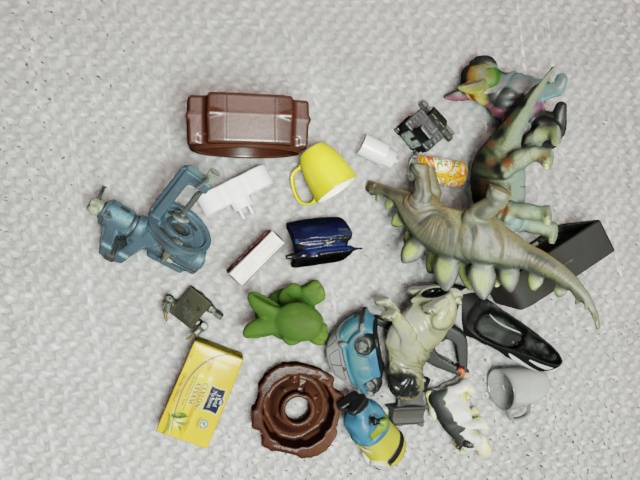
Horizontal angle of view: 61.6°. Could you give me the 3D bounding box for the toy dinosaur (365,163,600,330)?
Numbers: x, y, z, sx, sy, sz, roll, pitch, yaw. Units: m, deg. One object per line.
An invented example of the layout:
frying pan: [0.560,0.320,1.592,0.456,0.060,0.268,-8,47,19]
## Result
toy dinosaur: [0.266,-0.006,0.937,0.472,0.105,0.198,25,107,32]

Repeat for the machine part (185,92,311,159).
machine part: [-0.125,-0.189,0.921,0.201,0.201,0.087,0,92,-11]

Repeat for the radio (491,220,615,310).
radio: [0.442,0.046,1.061,0.230,0.131,0.073,-29,94,-9]

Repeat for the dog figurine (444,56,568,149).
dog figurine: [0.363,-0.265,1.067,0.219,0.108,0.191,1,92,-6]

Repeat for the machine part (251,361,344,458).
machine part: [-0.043,0.313,1.005,0.179,0.056,0.179,0,88,-10]

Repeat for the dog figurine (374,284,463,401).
dog figurine: [0.193,0.190,0.989,0.172,0.121,0.190,-13,104,11]

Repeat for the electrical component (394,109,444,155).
electrical component: [0.194,-0.208,1.024,0.048,0.119,0.075,-42,94,-8]

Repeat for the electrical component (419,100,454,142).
electrical component: [0.229,-0.235,1.060,0.094,0.063,0.021,47,119,-7]

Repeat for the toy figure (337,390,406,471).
toy figure: [0.101,0.353,0.996,0.089,0.082,0.180,-28,114,-4]

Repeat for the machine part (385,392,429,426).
machine part: [0.173,0.297,1.055,0.084,0.039,0.138,4,90,-5]

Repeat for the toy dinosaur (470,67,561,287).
toy dinosaur: [0.347,-0.108,1.019,0.192,0.131,0.404,2,88,30]

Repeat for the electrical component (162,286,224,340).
electrical component: [-0.236,0.130,0.975,0.078,0.045,0.102,-44,97,-6]

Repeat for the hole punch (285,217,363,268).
hole punch: [-0.002,-0.003,0.991,0.142,0.116,0.092,-4,82,-11]

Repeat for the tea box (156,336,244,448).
tea box: [-0.214,0.270,0.966,0.098,0.068,0.169,22,84,-9]

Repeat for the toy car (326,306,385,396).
toy car: [0.063,0.211,1.011,0.103,0.109,0.161,-6,107,13]

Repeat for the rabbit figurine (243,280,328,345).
rabbit figurine: [-0.052,0.128,0.946,0.159,0.170,0.121,7,88,-11]

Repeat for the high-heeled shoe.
high-heeled shoe: [0.344,0.167,1.034,0.248,0.145,0.086,36,82,-10]

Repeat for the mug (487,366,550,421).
mug: [0.407,0.303,1.077,0.107,0.081,0.109,-7,86,-20]

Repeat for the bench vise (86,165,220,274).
bench vise: [-0.265,-0.047,0.914,0.223,0.129,0.240,38,116,-15]

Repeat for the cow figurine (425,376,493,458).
cow figurine: [0.275,0.359,1.057,0.098,0.068,0.167,-20,89,-5]
